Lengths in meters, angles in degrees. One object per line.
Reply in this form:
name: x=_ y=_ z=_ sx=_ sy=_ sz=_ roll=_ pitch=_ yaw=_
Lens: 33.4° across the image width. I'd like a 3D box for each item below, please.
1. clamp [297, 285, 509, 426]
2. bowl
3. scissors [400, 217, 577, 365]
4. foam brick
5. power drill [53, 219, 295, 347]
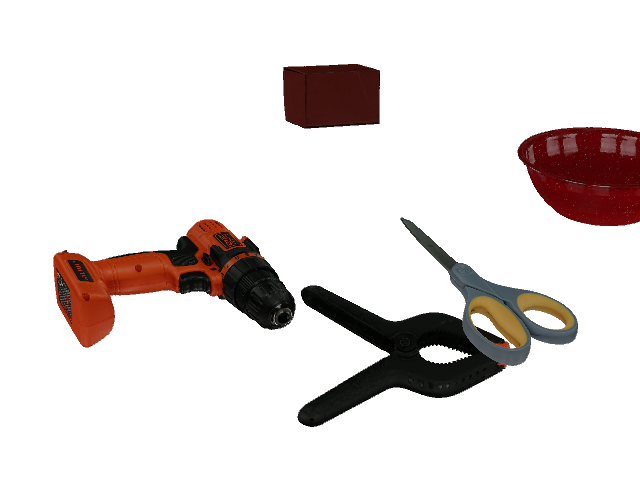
clamp: x=0.075 y=0.117 z=1.024 sx=0.210 sy=0.164 sz=0.036 roll=6 pitch=-43 yaw=5
bowl: x=0.265 y=-0.056 z=1.001 sx=0.162 sy=0.055 sz=0.162 roll=-1 pitch=25 yaw=0
scissors: x=0.134 y=0.032 z=0.847 sx=0.096 sy=0.016 sz=0.202 roll=-1 pitch=32 yaw=-12
foam brick: x=0.010 y=-0.134 z=0.991 sx=0.078 sy=0.051 sz=0.053 roll=-6 pitch=18 yaw=-23
power drill: x=-0.134 y=0.043 z=0.963 sx=0.187 sy=0.057 sz=0.185 roll=-10 pitch=26 yaw=-26
